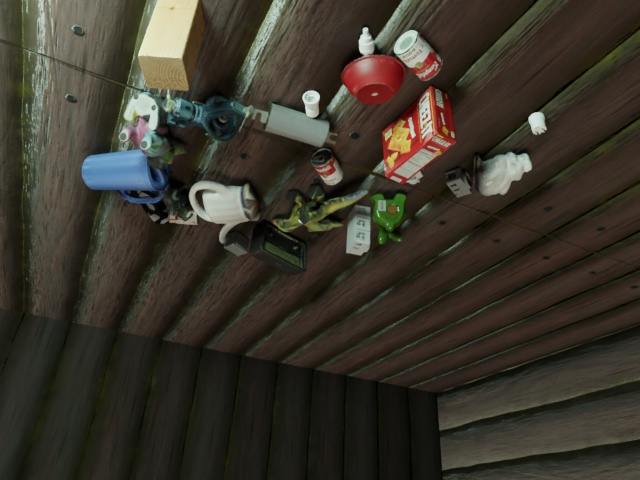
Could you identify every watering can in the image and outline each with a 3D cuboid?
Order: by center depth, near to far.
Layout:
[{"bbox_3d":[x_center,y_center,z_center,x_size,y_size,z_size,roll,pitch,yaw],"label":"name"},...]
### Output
[{"bbox_3d":[-0.307,-0.094,1.758,0.224,0.106,0.340,-3,147,11],"label":"watering can"}]

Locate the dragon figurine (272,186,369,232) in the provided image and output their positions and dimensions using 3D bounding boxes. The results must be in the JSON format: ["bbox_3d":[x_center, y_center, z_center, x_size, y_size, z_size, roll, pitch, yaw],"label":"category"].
[{"bbox_3d":[0.005,-0.089,1.776,0.409,0.124,0.240,-8,164,22],"label":"dragon figurine"}]

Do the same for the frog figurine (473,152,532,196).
[{"bbox_3d":[0.534,-0.191,1.507,0.159,0.125,0.134,2,131,24],"label":"frog figurine"}]
